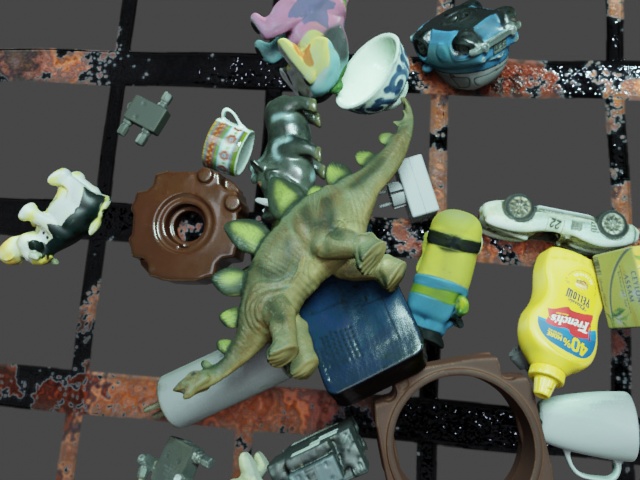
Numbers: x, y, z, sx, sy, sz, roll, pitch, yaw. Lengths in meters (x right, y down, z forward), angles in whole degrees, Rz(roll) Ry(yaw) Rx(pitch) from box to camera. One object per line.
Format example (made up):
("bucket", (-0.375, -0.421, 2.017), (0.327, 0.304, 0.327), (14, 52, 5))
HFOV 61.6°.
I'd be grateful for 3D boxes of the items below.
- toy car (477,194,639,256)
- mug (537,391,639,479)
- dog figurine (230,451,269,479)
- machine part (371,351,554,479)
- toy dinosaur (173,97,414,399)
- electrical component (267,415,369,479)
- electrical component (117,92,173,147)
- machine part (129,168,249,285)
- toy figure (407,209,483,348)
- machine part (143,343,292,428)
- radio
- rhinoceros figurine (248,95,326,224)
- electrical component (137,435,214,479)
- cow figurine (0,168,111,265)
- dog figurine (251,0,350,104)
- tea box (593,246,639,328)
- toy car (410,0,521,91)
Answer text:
("toy car", (0.314, -0.016, 0.716), (0.202, 0.073, 0.056), (12, 79, 7))
("mug", (0.331, 0.241, 0.676), (0.107, 0.081, 0.109), (1, 89, 16))
("dog figurine", (-0.129, 0.365, 0.651), (0.190, 0.172, 0.121), (-35, 69, -8))
("machine part", (0.175, 0.253, 0.680), (0.202, 0.087, 0.201), (-11, 80, 2))
("toy dinosaur", (-0.001, -0.002, 0.645), (0.471, 0.104, 0.199), (-44, 55, -16))
("electrical component", (0.000, 0.275, 0.668), (0.115, 0.134, 0.058), (-28, 79, 2))
("electrical component", (-0.268, -0.192, 0.825), (0.063, 0.021, 0.094), (29, 85, 10))
("machine part", (-0.188, -0.019, 0.773), (0.179, 0.056, 0.179), (-1, 82, 6))
("toy figure", (0.166, 0.049, 0.712), (0.082, 0.089, 0.180), (21, 81, 3))
("machine part", (-0.125, 0.182, 0.718), (0.243, 0.079, 0.079), (-25, 79, 5))
("radio", (0.038, 0.079, 0.691), (0.131, 0.073, 0.230), (-23, 60, 1))
("rhinoceros figurine", (-0.048, -0.116, 0.767), (0.112, 0.073, 0.190), (2, 81, 4))
("electrical component", (-0.195, 0.302, 0.708), (0.102, 0.045, 0.078), (13, 72, 41))
("cow figurine", (-0.385, -0.016, 0.787), (0.098, 0.068, 0.167), (37, 87, 4))
("dog figurine", (0.015, -0.328, 0.780), (0.219, 0.108, 0.191), (-42, 79, -5))
("tea box", (0.439, 0.052, 0.669), (0.170, 0.068, 0.098), (-7, 80, -19))
("toy car", (0.209, -0.263, 0.748), (0.109, 0.162, 0.102), (-34, 124, -7))
